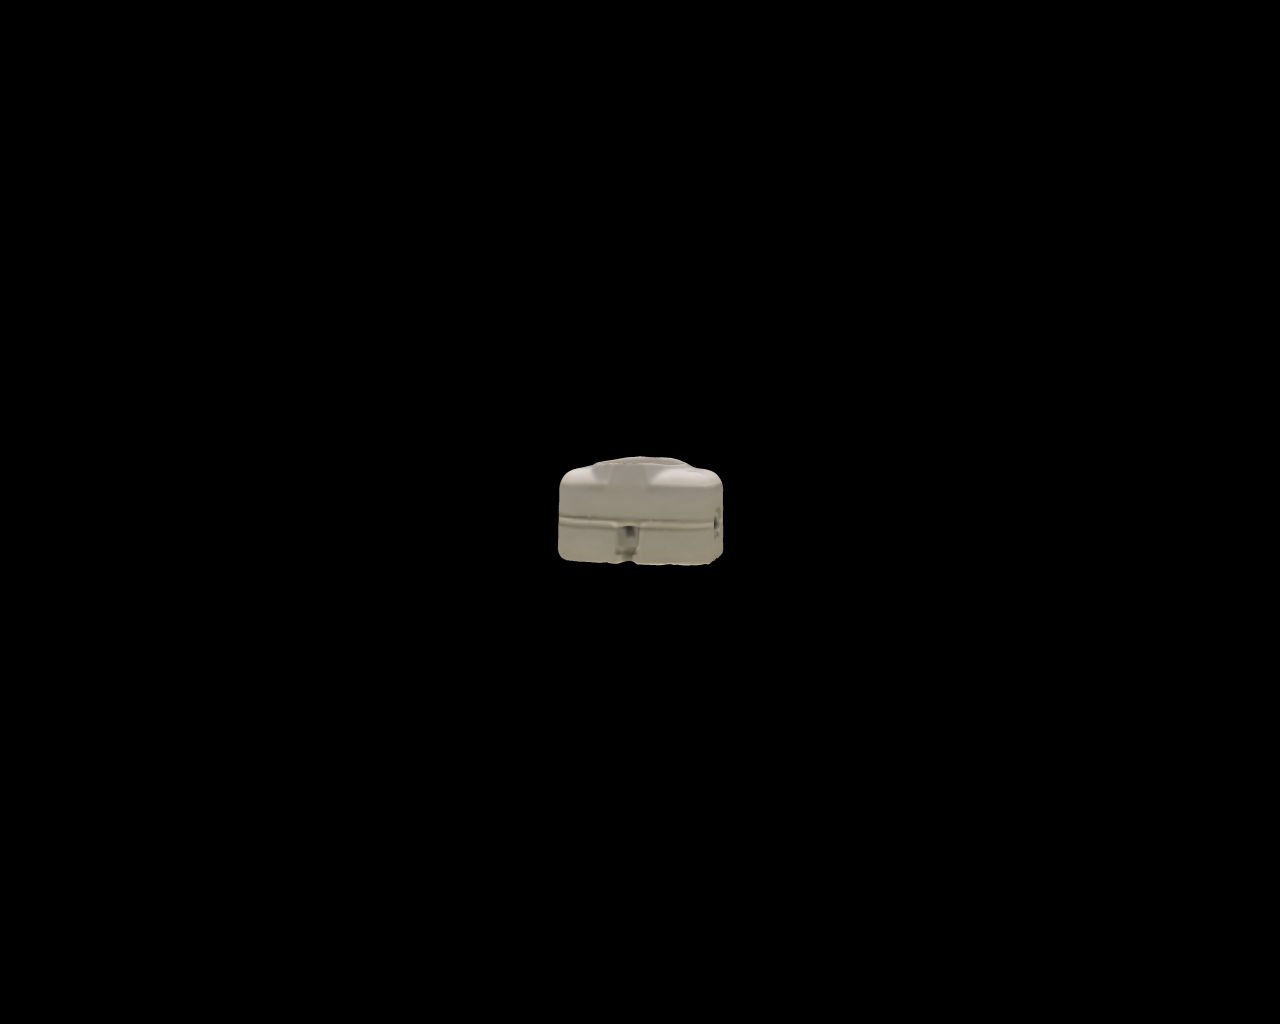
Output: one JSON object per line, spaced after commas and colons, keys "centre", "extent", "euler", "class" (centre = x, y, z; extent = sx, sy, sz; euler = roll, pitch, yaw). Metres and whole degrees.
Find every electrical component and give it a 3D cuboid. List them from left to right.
{"centre": [0.001, -0.003, 0.650], "extent": [0.095, 0.059, 0.054], "euler": [2, 8, 18], "class": "electrical component"}
